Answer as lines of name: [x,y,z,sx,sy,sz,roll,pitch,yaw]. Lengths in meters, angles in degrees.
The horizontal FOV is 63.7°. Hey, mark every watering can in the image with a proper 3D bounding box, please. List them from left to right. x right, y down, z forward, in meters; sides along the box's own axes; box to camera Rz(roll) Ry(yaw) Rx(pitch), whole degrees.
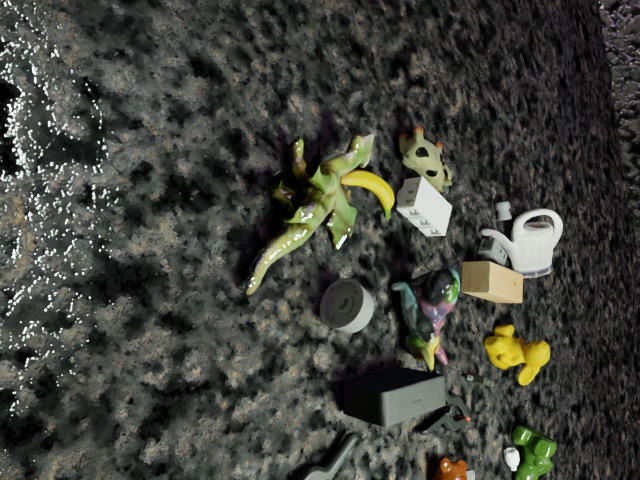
watering can: [0.650,0.020,1.657,0.349,0.222,0.105,-13,17,-24]

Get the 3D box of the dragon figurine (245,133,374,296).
dragon figurine: [0.003,-0.053,1.045,0.123,0.413,0.240,15,-12,43]
